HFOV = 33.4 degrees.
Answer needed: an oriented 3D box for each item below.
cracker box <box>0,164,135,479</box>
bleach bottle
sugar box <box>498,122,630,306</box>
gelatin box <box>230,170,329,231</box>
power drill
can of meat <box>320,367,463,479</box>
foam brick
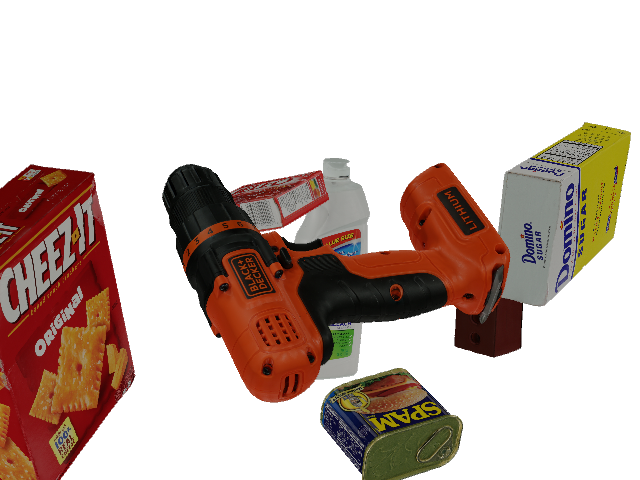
[{"bbox_3d":[-0.226,0.071,0.856,0.072,0.214,0.164,7,33,18],"label":"cracker box"},{"bbox_3d":[0.002,0.031,1.222,0.102,0.251,0.068,-1,15,-17],"label":"bleach bottle"},{"bbox_3d":[0.180,-0.023,0.785,0.048,0.093,0.176,13,23,25],"label":"sugar box"},{"bbox_3d":[-0.049,-0.030,0.888,0.089,0.030,0.073,-8,15,36],"label":"gelatin box"},{"bbox_3d":[0.008,0.006,0.669,0.187,0.184,0.057,-14,-40,-20],"label":"power drill"},{"bbox_3d":[0.061,0.165,0.957,0.101,0.057,0.084,-11,33,-27],"label":"can of meat"},{"bbox_3d":[0.175,0.075,1.107,0.053,0.078,0.051,12,18,42],"label":"foam brick"}]
